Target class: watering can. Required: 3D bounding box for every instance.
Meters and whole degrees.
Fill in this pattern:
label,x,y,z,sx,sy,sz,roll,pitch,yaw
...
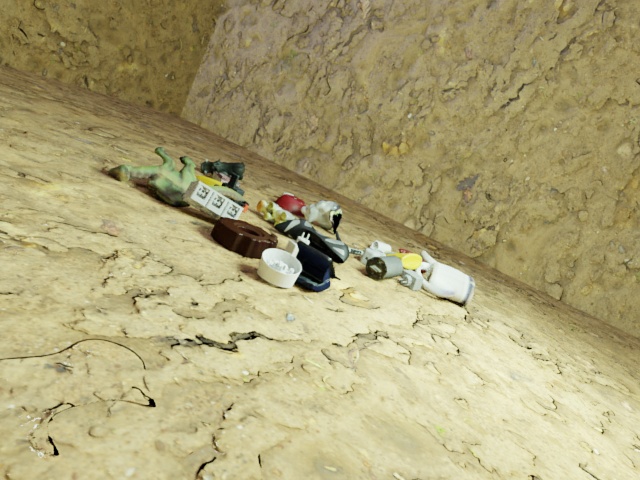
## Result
label,x,y,z,sx,sy,sz,roll,pitch,yaw
watering can,0.457,0.133,1.901,0.225,0.102,0.353,23,22,4

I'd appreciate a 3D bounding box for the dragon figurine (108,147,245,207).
label,x,y,z,sx,sy,sz,roll,pitch,yaw
dragon figurine,-0.427,-0.156,1.568,0.409,0.120,0.248,20,28,-13

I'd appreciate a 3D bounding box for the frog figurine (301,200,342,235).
label,x,y,z,sx,sy,sz,roll,pitch,yaw
frog figurine,0.006,-0.107,2.135,0.160,0.124,0.134,20,-27,30
